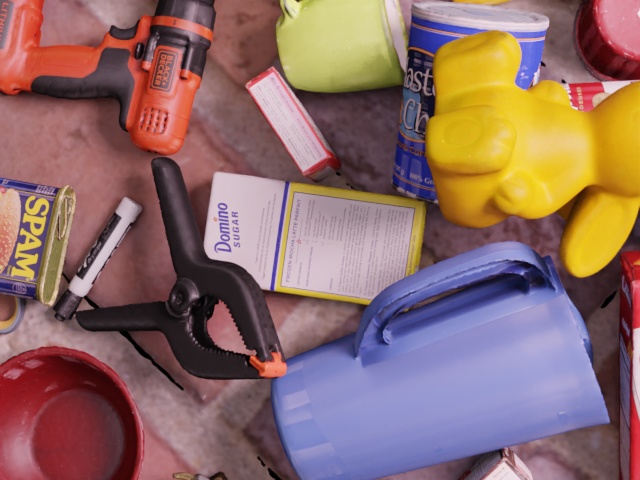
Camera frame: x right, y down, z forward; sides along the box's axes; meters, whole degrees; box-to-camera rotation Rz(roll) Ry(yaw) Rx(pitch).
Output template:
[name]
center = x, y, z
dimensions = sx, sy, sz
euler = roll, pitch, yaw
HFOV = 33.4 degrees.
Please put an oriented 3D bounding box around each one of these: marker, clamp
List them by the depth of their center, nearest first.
[clamp]
center = -0.101, 0.037, 0.849
dimensions = 0.210, 0.036, 0.164
euler = 28, 100, 34
[marker]
center = -0.192, 0.018, 0.916
dimensions = 0.020, 0.020, 0.121
euler = 34, 93, 7

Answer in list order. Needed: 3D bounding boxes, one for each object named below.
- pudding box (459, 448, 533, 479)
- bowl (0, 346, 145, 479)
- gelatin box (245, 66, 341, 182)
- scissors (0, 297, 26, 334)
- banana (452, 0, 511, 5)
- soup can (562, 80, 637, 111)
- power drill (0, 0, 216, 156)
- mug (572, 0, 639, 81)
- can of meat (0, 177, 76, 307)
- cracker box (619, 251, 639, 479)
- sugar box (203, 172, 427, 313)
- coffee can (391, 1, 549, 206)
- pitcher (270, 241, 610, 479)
[pudding box]
center = 0.115, 0.213, 0.834
dimensions = 0.039, 0.090, 0.113
euler = 45, 94, 7
[bowl]
center = -0.214, 0.170, 0.892
dimensions = 0.162, 0.055, 0.162
euler = -1, 83, 12
[gelatin box]
center = -0.021, -0.092, 0.869
dimensions = 0.030, 0.073, 0.089
euler = -34, 85, 5
[scissors]
center = -0.292, -0.004, 0.932
dimensions = 0.096, 0.016, 0.202
euler = 12, 90, 6
[banana]
center = 0.194, -0.252, 0.865
dimensions = 0.198, 0.037, 0.070
euler = -48, 56, 1
[soup can]
center = 0.220, -0.091, 0.839
dimensions = 0.102, 0.068, 0.068
euler = -2, 88, 7
[power drill]
center = -0.184, -0.176, 0.901
dimensions = 0.188, 0.057, 0.184
euler = 12, 86, 9
[mug]
center = 0.239, -0.179, 0.831
dimensions = 0.117, 0.081, 0.093
euler = 42, 94, 7
[can of meat]
center = -0.259, -0.002, 0.897
dimensions = 0.084, 0.057, 0.102
euler = 10, 83, 0
[cracker box]
center = 0.307, 0.112, 0.787
dimensions = 0.164, 0.072, 0.214
euler = -3, 110, 7
[sugar box]
center = -0.006, 0.001, 0.879
dimensions = 0.176, 0.048, 0.093
euler = 9, 90, 11
[coffee can]
center = 0.113, -0.105, 0.816
dimensions = 0.103, 0.102, 0.140
euler = 8, 109, 8
[pitcher]
center = 0.086, 0.102, 0.819
dimensions = 0.243, 0.145, 0.149
euler = -19, 81, 10
